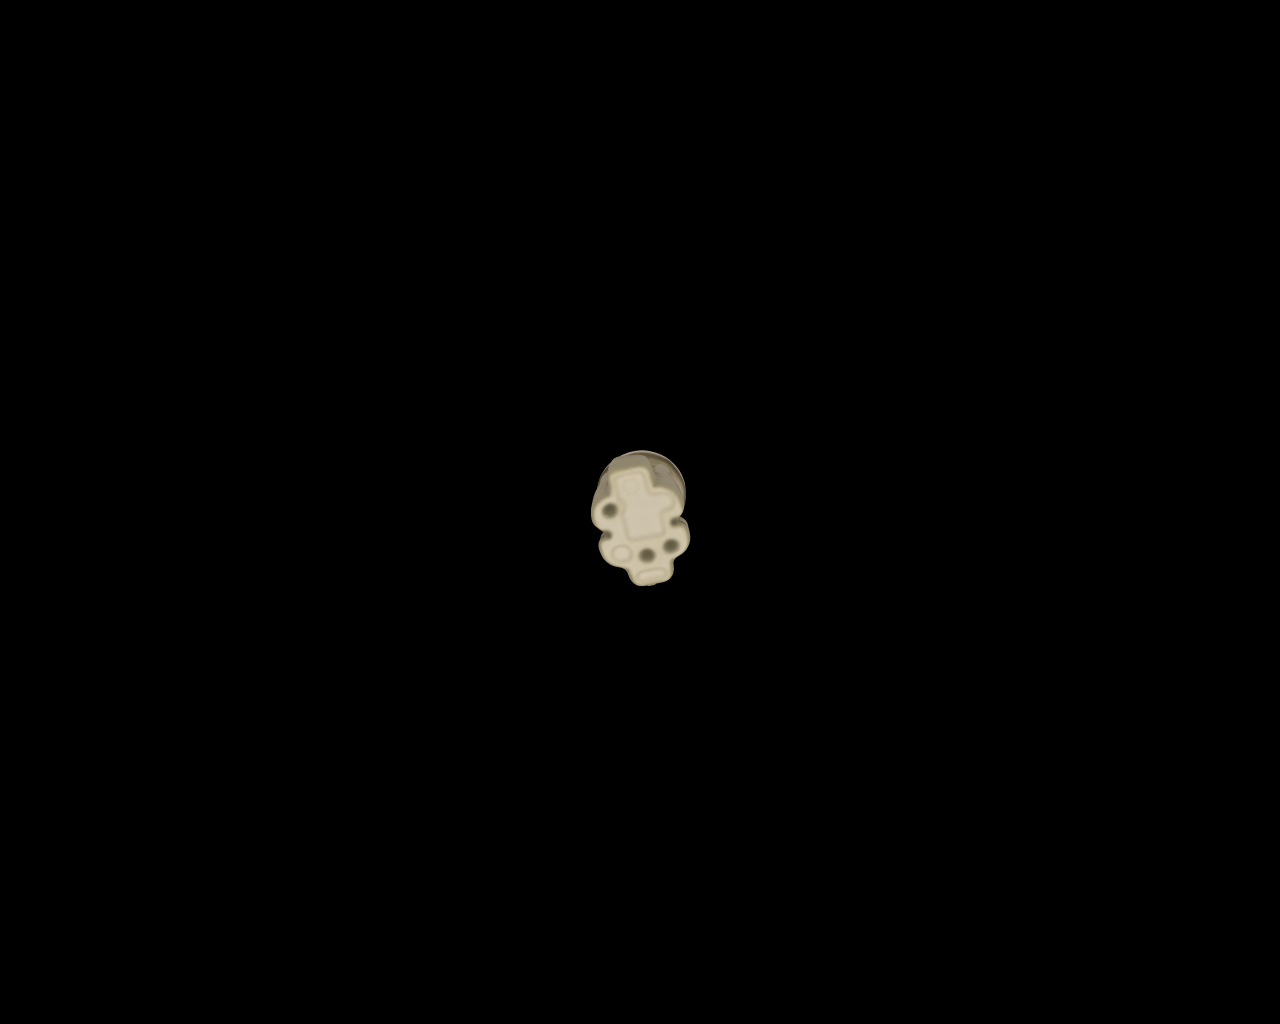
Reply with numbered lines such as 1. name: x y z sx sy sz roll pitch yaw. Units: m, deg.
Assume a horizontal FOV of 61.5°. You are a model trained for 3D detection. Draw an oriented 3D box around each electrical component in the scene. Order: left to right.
1. electrical component: 0.001 -0.003 0.650 0.058 0.078 0.057 -11 24 5
